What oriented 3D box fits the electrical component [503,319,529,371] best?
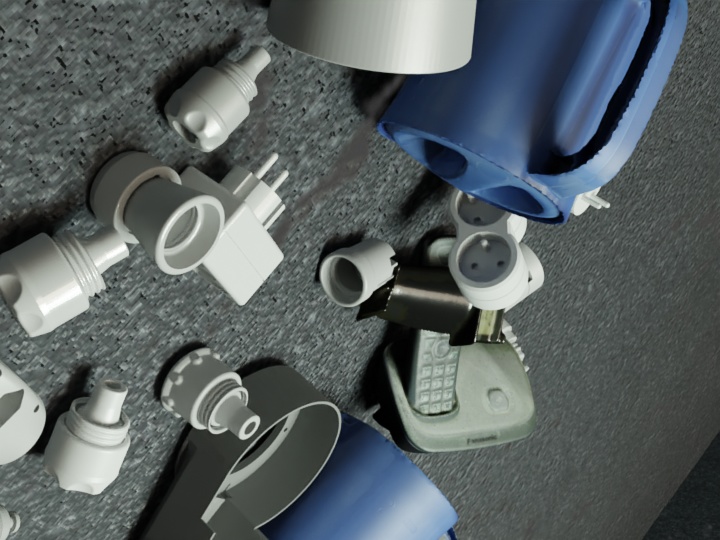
[{"bbox_3d":[0.125,0.066,0.993,0.040,0.078,0.040,-37,160,-16],"label":"electrical component"}]

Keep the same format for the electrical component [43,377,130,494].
[{"bbox_3d":[-0.151,0.091,0.609,0.043,0.043,0.062,1,118,-58],"label":"electrical component"}]

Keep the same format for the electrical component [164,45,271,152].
[{"bbox_3d":[-0.070,-0.091,0.553,0.061,0.035,0.035,-49,152,-18],"label":"electrical component"}]

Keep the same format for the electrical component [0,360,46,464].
[{"bbox_3d":[-0.199,0.072,0.510,0.079,0.043,0.077,-47,151,-16],"label":"electrical component"}]

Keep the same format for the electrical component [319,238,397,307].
[{"bbox_3d":[0.000,0.000,0.759,0.046,0.040,0.040,-29,143,-51],"label":"electrical component"}]

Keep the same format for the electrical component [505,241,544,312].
[{"bbox_3d":[0.127,0.006,0.952,0.047,0.055,0.055,-37,147,-26],"label":"electrical component"}]

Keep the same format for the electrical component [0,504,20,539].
[{"bbox_3d":[-0.211,0.135,0.562,0.040,0.040,0.078,-61,152,9],"label":"electrical component"}]

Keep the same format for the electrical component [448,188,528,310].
[{"bbox_3d":[0.099,-0.035,0.806,0.073,0.052,0.138,54,34,-61],"label":"electrical component"}]

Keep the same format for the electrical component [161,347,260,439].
[{"bbox_3d":[-0.090,0.082,0.675,0.048,0.062,0.048,-39,148,-30],"label":"electrical component"}]

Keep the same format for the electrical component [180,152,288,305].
[{"bbox_3d":[-0.068,-0.032,0.604,0.076,0.047,0.065,-50,152,-11],"label":"electrical component"}]

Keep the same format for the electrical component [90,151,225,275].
[{"bbox_3d":[-0.103,-0.030,0.543,0.045,0.055,0.045,-39,148,-30],"label":"electrical component"}]

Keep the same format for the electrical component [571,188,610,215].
[{"bbox_3d":[0.182,-0.072,0.934,0.138,0.074,0.052,-9,127,-55],"label":"electrical component"}]

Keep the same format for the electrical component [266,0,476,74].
[{"bbox_3d":[0.009,-0.147,0.547,0.108,0.108,0.060,-24,133,-46],"label":"electrical component"}]

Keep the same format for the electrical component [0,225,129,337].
[{"bbox_3d":[-0.142,0.001,0.517,0.062,0.043,0.043,-32,146,-19],"label":"electrical component"}]
